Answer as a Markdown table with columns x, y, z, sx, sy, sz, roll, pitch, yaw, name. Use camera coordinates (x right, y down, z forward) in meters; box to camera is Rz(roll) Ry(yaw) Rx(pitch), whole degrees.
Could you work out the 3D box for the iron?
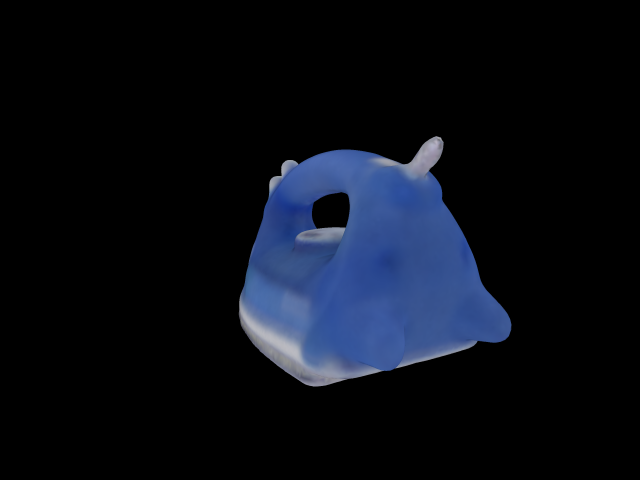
| x | y | z | sx | sy | sz | roll | pitch | yaw | name |
| --- | --- | --- | --- | --- | --- | --- | --- | --- | --- |
| 0.004 | 0.001 | 0.400 | 0.119 | 0.141 | 0.257 | -6 | 11 | -31 | iron |
